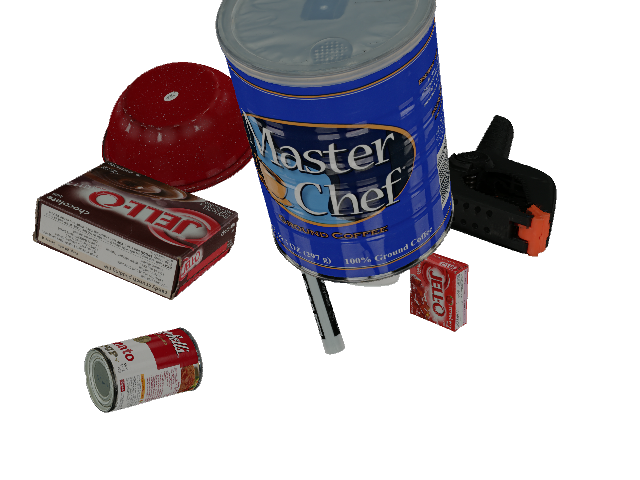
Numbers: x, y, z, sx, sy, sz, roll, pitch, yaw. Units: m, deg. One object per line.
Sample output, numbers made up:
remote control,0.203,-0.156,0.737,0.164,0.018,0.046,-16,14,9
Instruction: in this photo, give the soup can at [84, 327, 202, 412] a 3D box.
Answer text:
soup can,-0.182,0.132,1.094,0.102,0.068,0.069,-11,6,-37

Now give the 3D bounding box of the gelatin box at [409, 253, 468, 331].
gelatin box,0.150,0.063,1.357,0.073,0.089,0.030,21,36,38

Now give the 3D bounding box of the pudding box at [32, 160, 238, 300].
pudding box,-0.127,-0.009,0.739,0.113,0.039,0.090,20,26,14

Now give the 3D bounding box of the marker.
marker,-0.003,0.044,0.961,0.020,0.121,0.020,-16,12,3

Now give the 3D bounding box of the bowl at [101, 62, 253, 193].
bowl,-0.135,-0.118,1.009,0.162,0.162,0.055,0,-40,10

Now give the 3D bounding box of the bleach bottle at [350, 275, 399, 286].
bleach bottle,0.057,-0.084,1.104,0.068,0.251,0.102,1,28,-8

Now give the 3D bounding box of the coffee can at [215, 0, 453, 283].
coffee can,0.012,-0.062,0.540,0.103,0.102,0.140,0,-42,12

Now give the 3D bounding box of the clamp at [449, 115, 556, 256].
clamp,0.094,-0.044,0.758,0.164,0.036,0.210,-5,26,-12
